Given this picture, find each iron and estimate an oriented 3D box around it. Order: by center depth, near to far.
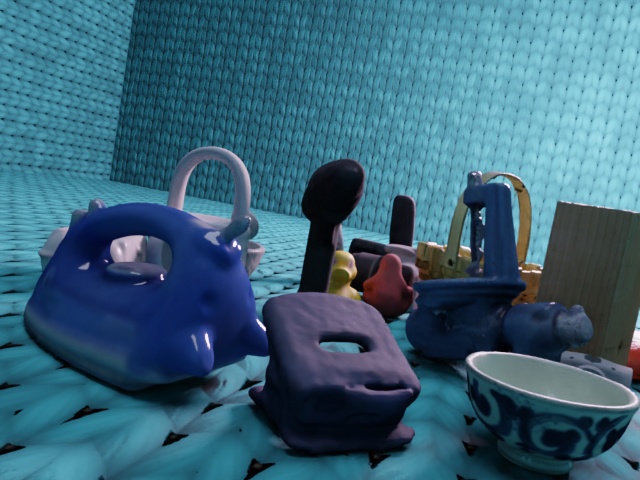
[{"bbox_3d":[-0.162,0.029,0.488,0.257,0.141,0.119,13,6,28],"label":"iron"}]

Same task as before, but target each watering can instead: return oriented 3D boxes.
[{"bbox_3d":[-0.126,-0.004,0.625,0.101,0.194,0.173,10,5,-1],"label":"watering can"}]

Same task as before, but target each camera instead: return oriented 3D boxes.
[{"bbox_3d":[0.120,0.054,0.981,0.136,0.101,0.143,12,6,24],"label":"camera"}]

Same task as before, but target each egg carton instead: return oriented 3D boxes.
[{"bbox_3d":[-0.281,0.022,0.730,0.107,0.069,0.150,10,5,-4],"label":"egg carton"}]

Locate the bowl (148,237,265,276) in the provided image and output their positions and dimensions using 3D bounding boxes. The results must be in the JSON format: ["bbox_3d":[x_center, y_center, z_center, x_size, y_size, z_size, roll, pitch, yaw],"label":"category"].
[{"bbox_3d":[-0.164,0.032,0.815,0.167,0.075,0.167,10,5,-1],"label":"bowl"}]

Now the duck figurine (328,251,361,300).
[{"bbox_3d":[0.027,0.058,0.845,0.077,0.086,0.104,10,5,0],"label":"duck figurine"}]

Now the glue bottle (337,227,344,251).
[{"bbox_3d":[0.016,-0.006,1.034,0.037,0.173,0.078,15,7,42],"label":"glue bottle"}]

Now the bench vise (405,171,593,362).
[{"bbox_3d":[0.194,0.042,0.606,0.206,0.220,0.122,14,7,37],"label":"bench vise"}]

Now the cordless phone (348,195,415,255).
[{"bbox_3d":[0.130,-0.002,1.143,0.094,0.185,0.147,5,7,-45],"label":"cordless phone"}]

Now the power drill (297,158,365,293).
[{"bbox_3d":[0.007,0.003,0.729,0.076,0.208,0.229,9,5,-9],"label":"power drill"}]

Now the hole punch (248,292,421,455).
[{"bbox_3d":[0.014,0.093,0.417,0.109,0.091,0.100,7,6,-27],"label":"hole punch"}]

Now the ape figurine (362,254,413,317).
[{"bbox_3d":[0.104,0.067,0.865,0.077,0.092,0.076,12,6,18],"label":"ape figurine"}]
